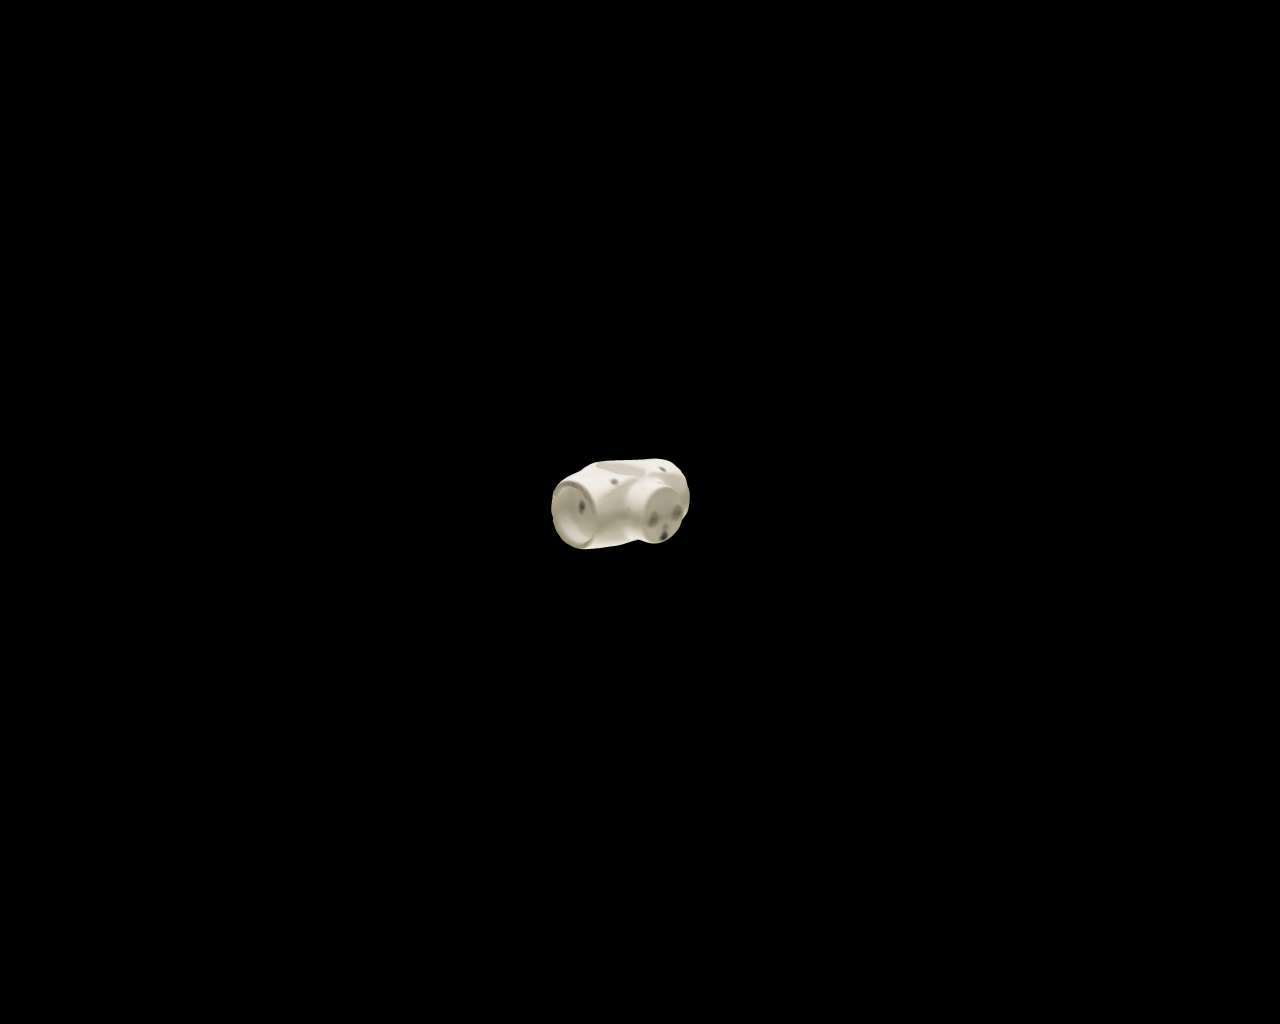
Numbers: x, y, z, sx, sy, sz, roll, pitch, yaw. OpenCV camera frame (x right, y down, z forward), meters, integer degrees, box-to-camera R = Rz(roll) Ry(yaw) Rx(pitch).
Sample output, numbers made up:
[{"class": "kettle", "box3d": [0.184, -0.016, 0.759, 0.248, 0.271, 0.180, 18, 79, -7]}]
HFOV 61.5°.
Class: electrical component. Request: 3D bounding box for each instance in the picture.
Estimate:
[{"class": "electrical component", "box3d": [0.001, -0.003, 0.650, 0.077, 0.043, 0.079, -14, 22, -40]}]
